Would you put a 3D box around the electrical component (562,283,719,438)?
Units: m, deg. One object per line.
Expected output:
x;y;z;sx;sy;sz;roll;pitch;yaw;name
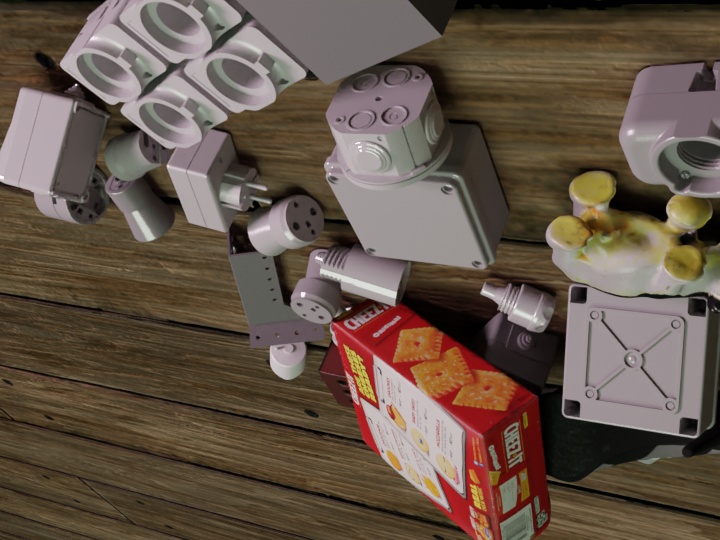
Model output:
0.216;0.064;0.822;0.109;0.108;0.056;6;-172;29;electrical component

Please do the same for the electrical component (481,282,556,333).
0.132;0.027;0.905;0.061;0.035;0.035;23;152;5;electrical component

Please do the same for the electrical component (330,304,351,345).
-0.009;0.057;1.055;0.048;0.048;0.062;-6;134;43;electrical component

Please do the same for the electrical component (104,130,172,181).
-0.188;-0.100;0.916;0.046;0.040;0.040;-13;136;41;electrical component

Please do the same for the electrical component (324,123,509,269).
0.044;-0.057;0.799;0.109;0.056;0.108;8;149;27;electrical component

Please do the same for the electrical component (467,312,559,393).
0.134;0.085;0.977;0.062;0.061;0.096;26;152;-5;electrical component

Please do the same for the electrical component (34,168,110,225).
-0.272;-0.072;1.013;0.047;0.055;0.055;9;149;32;electrical component

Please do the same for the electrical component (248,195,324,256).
-0.064;-0.038;0.924;0.045;0.045;0.055;38;148;-27;electrical component

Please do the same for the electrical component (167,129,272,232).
-0.109;-0.071;0.898;0.076;0.047;0.083;15;151;15;electrical component

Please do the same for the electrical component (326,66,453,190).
0.019;-0.097;0.724;0.080;0.080;0.051;8;144;26;electrical component

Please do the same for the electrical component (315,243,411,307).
0.000;0.000;0.946;0.081;0.043;0.043;17;152;11;electrical component

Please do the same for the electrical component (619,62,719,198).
0.205;-0.082;0.631;0.095;0.059;0.053;3;146;34;electrical component

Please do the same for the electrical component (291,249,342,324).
-0.035;0.015;0.986;0.045;0.055;0.045;18;151;10;electrical component

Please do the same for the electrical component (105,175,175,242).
-0.205;-0.063;0.993;0.044;0.044;0.065;4;142;31;electrical component

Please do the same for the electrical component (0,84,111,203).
-0.256;-0.110;0.897;0.061;0.096;0.062;15;-179;14;electrical component

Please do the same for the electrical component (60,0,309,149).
-0.119;-0.154;0.745;0.105;0.060;0.186;38;149;-26;electrical component

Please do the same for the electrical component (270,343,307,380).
-0.079;0.101;1.186;0.040;0.040;0.078;20;152;6;electrical component

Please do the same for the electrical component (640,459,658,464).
0.263;0.140;0.983;0.078;0.058;0.057;22;155;3;electrical component
